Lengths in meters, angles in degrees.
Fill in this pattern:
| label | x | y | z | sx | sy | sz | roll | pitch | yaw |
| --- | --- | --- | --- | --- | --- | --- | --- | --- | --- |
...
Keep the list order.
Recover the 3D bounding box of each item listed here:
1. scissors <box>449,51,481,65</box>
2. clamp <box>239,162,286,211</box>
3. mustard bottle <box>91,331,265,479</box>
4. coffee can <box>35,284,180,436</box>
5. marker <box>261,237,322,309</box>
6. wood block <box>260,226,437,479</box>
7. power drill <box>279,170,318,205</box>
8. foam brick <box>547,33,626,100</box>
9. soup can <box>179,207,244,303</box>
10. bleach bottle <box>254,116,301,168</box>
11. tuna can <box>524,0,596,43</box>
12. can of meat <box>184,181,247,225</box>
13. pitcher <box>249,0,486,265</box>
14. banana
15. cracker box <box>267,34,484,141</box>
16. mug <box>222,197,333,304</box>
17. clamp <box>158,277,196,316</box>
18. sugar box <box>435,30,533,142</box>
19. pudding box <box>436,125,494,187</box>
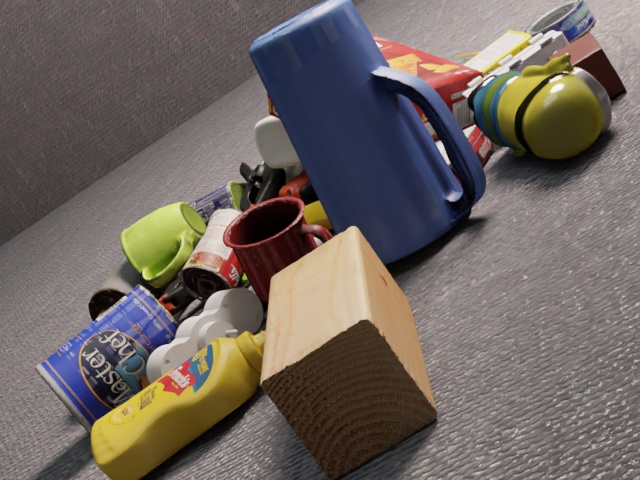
| label | x | y | z | sx | sy | sz | roll | pitch | yaw |
| --- | --- | --- | --- | --- | --- | --- | --- | --- | --- |
| scissors | 0.161 | -0.224 | 1.407 | 0.201 | 0.016 | 0.096 | -16 | 21 | -18 |
| clamp | -0.079 | -0.079 | 1.423 | 0.120 | 0.039 | 0.171 | -43 | 23 | 43 |
| mustard bottle | -0.115 | 0.142 | 0.966 | 0.191 | 0.058 | 0.096 | -35 | 17 | 2 |
| coffee can | -0.216 | 0.130 | 1.138 | 0.140 | 0.103 | 0.103 | -40 | 15 | -15 |
| marker | -0.039 | 0.040 | 1.182 | 0.121 | 0.020 | 0.020 | -45 | 17 | -32 |
| wood block | 0.019 | 0.076 | 0.805 | 0.090 | 0.091 | 0.206 | -33 | 15 | 10 |
| power drill | 0.054 | -0.095 | 1.322 | 0.184 | 0.057 | 0.188 | -39 | 13 | -22 |
| foam brick | 0.266 | -0.166 | 1.067 | 0.051 | 0.053 | 0.078 | -32 | 17 | 16 |
| soup can | -0.120 | 0.019 | 1.292 | 0.069 | 0.068 | 0.102 | -22 | 34 | 43 |
| bleach bottle | 0.022 | -0.169 | 1.421 | 0.103 | 0.068 | 0.250 | -10 | 16 | 35 |
| tuna can | 0.299 | -0.267 | 1.337 | 0.086 | 0.033 | 0.086 | -34 | 15 | 10 |
| can of meat | -0.129 | -0.041 | 1.506 | 0.084 | 0.057 | 0.101 | -26 | -13 | 26 |
| pitcher | 0.042 | -0.105 | 1.011 | 0.149 | 0.243 | 0.145 | -29 | 13 | 1 |
| banana | -0.012 | -0.011 | 1.257 | 0.198 | 0.037 | 0.069 | -31 | 44 | 28 |
| cracker box | 0.061 | -0.171 | 1.239 | 0.164 | 0.072 | 0.214 | -23 | 33 | -28 |
| mug | -0.034 | 0.012 | 1.115 | 0.117 | 0.081 | 0.093 | -8 | 31 | 30 |
| clamp | -0.142 | 0.034 | 1.394 | 0.209 | 0.036 | 0.165 | -42 | 14 | -34 |
| sugar box | 0.189 | -0.190 | 1.328 | 0.176 | 0.048 | 0.093 | -39 | 15 | 3 |
| pudding box | 0.119 | -0.071 | 1.133 | 0.114 | 0.039 | 0.089 | -20 | 20 | 41 |
